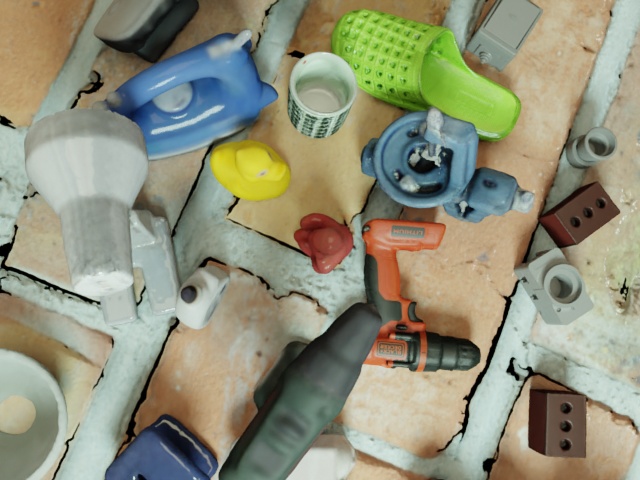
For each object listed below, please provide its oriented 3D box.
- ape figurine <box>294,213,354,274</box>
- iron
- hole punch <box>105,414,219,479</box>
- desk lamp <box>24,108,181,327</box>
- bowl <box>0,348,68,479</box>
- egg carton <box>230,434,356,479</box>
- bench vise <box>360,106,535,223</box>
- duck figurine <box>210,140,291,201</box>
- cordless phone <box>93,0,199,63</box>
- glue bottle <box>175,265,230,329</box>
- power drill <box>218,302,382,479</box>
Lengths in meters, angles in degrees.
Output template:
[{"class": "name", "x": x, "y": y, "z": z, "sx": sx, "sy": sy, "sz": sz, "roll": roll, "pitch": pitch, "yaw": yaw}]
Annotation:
[{"class": "ape figurine", "x": 0.006, "y": 0.003, "z": 0.703, "sx": 0.076, "sy": 0.092, "sz": 0.078, "roll": 2, "pitch": 82, "yaw": -5}, {"class": "iron", "x": -0.183, "y": -0.172, "z": 0.683, "sx": 0.258, "sy": 0.141, "sz": 0.118, "roll": -27, "pitch": 86, "yaw": -8}, {"class": "hole punch", "x": -0.181, "y": 0.272, "z": 0.653, "sx": 0.108, "sy": 0.091, "sz": 0.101, "roll": 42, "pitch": 81, "yaw": 1}, {"class": "desk lamp", "x": -0.225, "y": -0.014, "z": 0.623, "sx": 0.118, "sy": 0.213, "sz": 0.203, "roll": -14, "pitch": 84, "yaw": -6}, {"class": "bowl", "x": -0.364, "y": 0.205, "z": 0.653, "sx": 0.167, "sy": 0.074, "sz": 0.167, "roll": 1, "pitch": 83, "yaw": -5}, {"class": "egg carton", "x": -0.033, "y": 0.283, "z": 0.676, "sx": 0.150, "sy": 0.069, "sz": 0.107, "roll": 1, "pitch": 83, "yaw": -5}, {"class": "bench vise", "x": 0.161, "y": -0.097, "z": 0.665, "sx": 0.207, "sy": 0.219, "sz": 0.121, "roll": 4, "pitch": 82, "yaw": -4}, {"class": "duck figurine", "x": -0.087, "y": -0.094, "z": 0.710, "sx": 0.104, "sy": 0.086, "sz": 0.077, "roll": 18, "pitch": 82, "yaw": -2}, {"class": "cordless phone", "x": -0.217, "y": -0.310, "z": 0.676, "sx": 0.094, "sy": 0.185, "sz": 0.148, "roll": 30, "pitch": 81, "yaw": 0}, {"class": "glue bottle", "x": -0.136, "y": 0.062, "z": 0.642, "sx": 0.037, "sy": 0.173, "sz": 0.078, "roll": 29, "pitch": 81, "yaw": 0}, {"class": "power drill", "x": -0.021, "y": 0.165, "z": 0.621, "sx": 0.075, "sy": 0.208, "sz": 0.230, "roll": 34, "pitch": 81, "yaw": 0}]
